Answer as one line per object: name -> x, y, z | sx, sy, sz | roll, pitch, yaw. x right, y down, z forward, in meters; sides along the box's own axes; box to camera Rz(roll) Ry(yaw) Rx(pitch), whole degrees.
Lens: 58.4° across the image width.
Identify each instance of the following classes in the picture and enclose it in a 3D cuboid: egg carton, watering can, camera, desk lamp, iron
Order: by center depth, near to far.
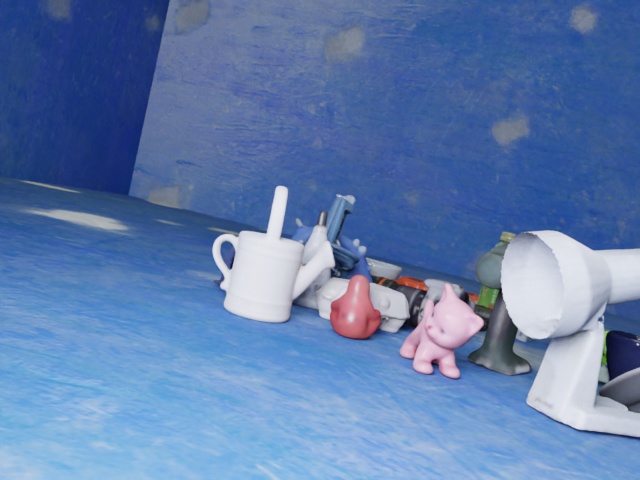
desk lamp -> 0.306, 0.103, 0.666 | 0.203, 0.213, 0.117 | 12, 3, -16
watering can -> -0.066, 0.018, 0.852 | 0.173, 0.194, 0.100 | 12, 3, -25
egg carton -> 0.072, 0.109, 0.951 | 0.151, 0.069, 0.107 | 11, 3, -35
camera -> 0.197, 0.117, 1.033 | 0.136, 0.101, 0.144 | 15, 3, 29
iron -> 0.028, 0.040, 1.366 | 0.257, 0.141, 0.119 | 14, 3, 22

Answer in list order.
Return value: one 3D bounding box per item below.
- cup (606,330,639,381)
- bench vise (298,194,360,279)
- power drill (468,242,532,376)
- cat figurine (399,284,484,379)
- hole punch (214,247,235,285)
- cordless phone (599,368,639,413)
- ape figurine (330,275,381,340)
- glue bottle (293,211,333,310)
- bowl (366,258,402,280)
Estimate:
cup -> 0.470, 0.192, 0.870 | 0.091, 0.095, 0.118 | 13, 3, 6
bench vise -> 0.022, 0.007, 1.202 | 0.121, 0.220, 0.208 | 14, 3, 15
power drill -> 0.301, 0.094, 0.879 | 0.075, 0.208, 0.230 | 15, 4, 41
cat figurine -> 0.160, 0.114, 0.750 | 0.067, 0.118, 0.127 | 12, 3, -10
hole punch -> -0.119, 0.051, 0.997 | 0.109, 0.091, 0.101 | 12, 3, -21
cordless phone -> 0.458, 0.148, 0.756 | 0.148, 0.185, 0.093 | 11, 4, -36
ape figurine -> 0.054, 0.098, 0.853 | 0.077, 0.092, 0.076 | 14, 3, 21
glue bottle -> -0.010, 0.033, 1.018 | 0.078, 0.173, 0.037 | 13, 3, 3
bowl -> 0.129, 0.090, 1.515 | 0.167, 0.075, 0.167 | 13, 3, 0
